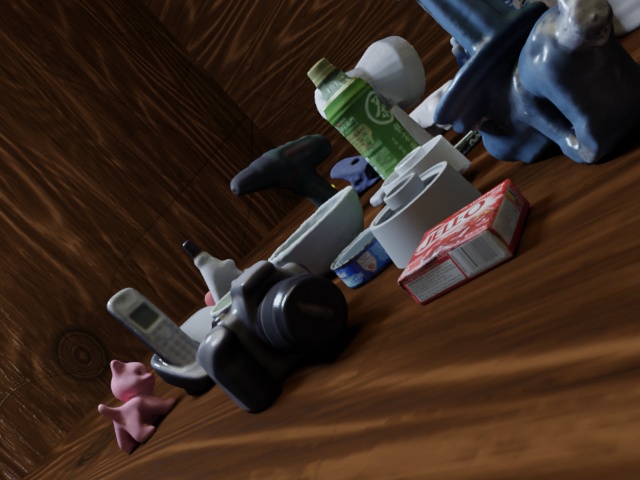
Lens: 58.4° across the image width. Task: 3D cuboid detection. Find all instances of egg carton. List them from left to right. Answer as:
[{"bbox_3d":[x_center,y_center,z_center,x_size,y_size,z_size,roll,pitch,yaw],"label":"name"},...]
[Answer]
[{"bbox_3d":[0.236,-0.255,1.146,0.107,0.069,0.150,-44,7,-14],"label":"egg carton"}]

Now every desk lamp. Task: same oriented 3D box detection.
[{"bbox_3d":[0.106,-0.201,0.932,0.203,0.213,0.117,-46,7,-24],"label":"desk lamp"}]

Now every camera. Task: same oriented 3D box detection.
[{"bbox_3d":[-0.043,0.075,0.531,0.143,0.101,0.136,-45,7,-22],"label":"camera"}]

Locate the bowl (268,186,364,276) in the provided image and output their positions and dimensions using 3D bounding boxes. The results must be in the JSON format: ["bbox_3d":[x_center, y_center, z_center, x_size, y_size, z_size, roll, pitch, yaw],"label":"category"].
[{"bbox_3d":[0.008,0.003,0.819,0.167,0.075,0.167,-42,6,6],"label":"bowl"}]

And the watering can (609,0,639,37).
[{"bbox_3d":[0.310,-0.332,0.637,0.101,0.194,0.172,-44,7,-7],"label":"watering can"}]

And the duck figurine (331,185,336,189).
[{"bbox_3d":[0.016,-0.079,1.262,0.105,0.086,0.077,-47,8,-35],"label":"duck figurine"}]

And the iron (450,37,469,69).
[{"bbox_3d":[0.286,-0.333,1.030,0.118,0.141,0.259,-38,8,38],"label":"iron"}]

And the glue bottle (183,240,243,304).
[{"bbox_3d":[-0.132,0.065,0.823,0.078,0.173,0.037,-45,7,-16],"label":"glue bottle"}]

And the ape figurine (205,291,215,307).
[{"bbox_3d":[-0.154,0.119,0.962,0.078,0.092,0.076,-42,7,6],"label":"ape figurine"}]

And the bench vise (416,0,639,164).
[{"bbox_3d":[0.139,-0.161,0.434,0.122,0.220,0.207,-45,7,-20],"label":"bench vise"}]

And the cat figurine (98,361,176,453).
[{"bbox_3d":[-0.292,0.241,0.883,0.067,0.118,0.128,-40,7,23],"label":"cat figurine"}]

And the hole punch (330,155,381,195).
[{"bbox_3d":[0.093,-0.164,1.327,0.101,0.091,0.109,-38,8,37],"label":"hole punch"}]

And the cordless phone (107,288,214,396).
[{"bbox_3d":[-0.206,0.122,0.845,0.094,0.185,0.148,-37,9,39],"label":"cordless phone"}]

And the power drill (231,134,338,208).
[{"bbox_3d":[-0.030,-0.095,1.094,0.230,0.208,0.075,-47,8,-34],"label":"power drill"}]
